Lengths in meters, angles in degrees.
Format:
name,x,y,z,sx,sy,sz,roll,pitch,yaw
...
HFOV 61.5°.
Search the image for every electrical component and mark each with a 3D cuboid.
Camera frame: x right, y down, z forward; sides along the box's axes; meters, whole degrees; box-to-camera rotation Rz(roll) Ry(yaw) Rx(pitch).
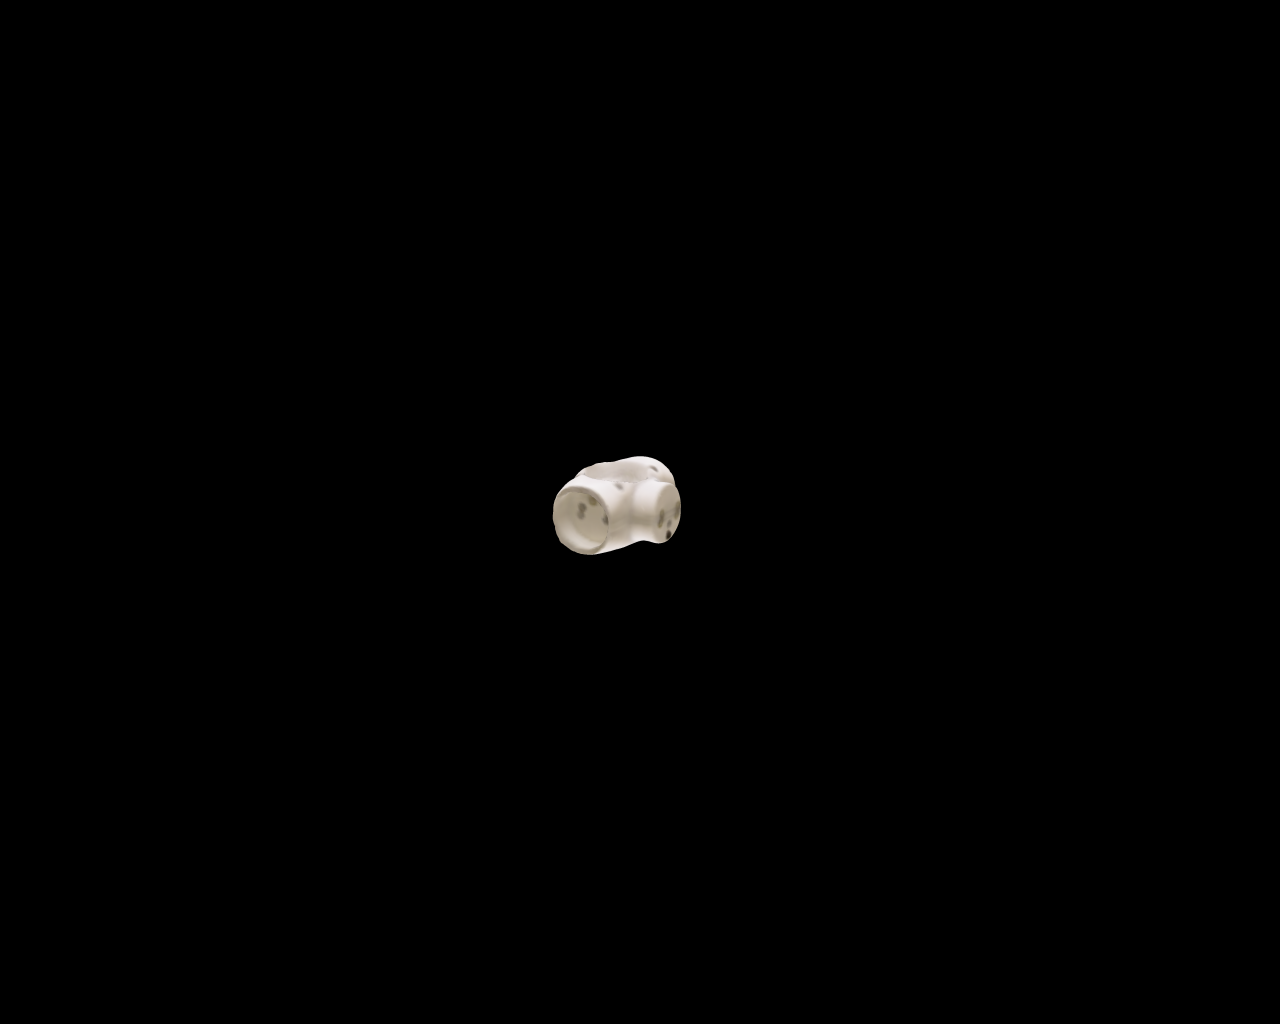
name,x,y,z,sx,sy,sz,roll,pitch,yaw
electrical component,0.001,-0.003,0.650,0.079,0.044,0.077,11,21,30
